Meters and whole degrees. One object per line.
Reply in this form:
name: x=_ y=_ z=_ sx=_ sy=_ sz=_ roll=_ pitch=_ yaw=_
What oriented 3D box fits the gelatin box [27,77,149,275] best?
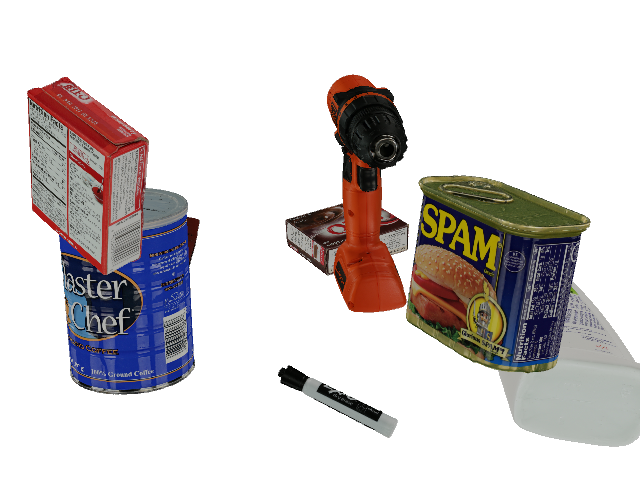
gelatin box: x=-0.132 y=-0.037 z=0.604 sx=0.073 sy=0.089 sz=0.030 roll=37 pitch=45 yaw=28

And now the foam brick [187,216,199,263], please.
foam brick: x=-0.166 y=0.002 z=1.073 sx=0.078 sy=0.051 sz=0.053 roll=15 pitch=26 yaw=-9

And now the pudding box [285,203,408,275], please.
pudding box: x=0.030 y=-0.006 z=1.210 sx=0.113 sy=0.039 sz=0.090 roll=-19 pitch=31 yaw=-26

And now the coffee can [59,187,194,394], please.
coffee can: x=-0.155 y=0.038 z=0.857 sx=0.103 sy=0.140 sz=0.103 roll=-1 pitch=18 yaw=0

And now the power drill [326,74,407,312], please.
power drill: x=0.042 y=-0.037 z=0.912 sx=0.057 sy=0.188 sz=0.184 roll=-3 pitch=21 yaw=-4

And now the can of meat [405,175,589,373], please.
can of meat: x=0.094 y=0.017 z=0.592 sx=0.057 sy=0.084 sz=0.102 roll=-4 pitch=19 yaw=-30

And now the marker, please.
marker: x=0.015 y=0.149 z=0.999 sx=0.121 sy=0.020 sz=0.020 roll=25 pitch=6 yaw=14

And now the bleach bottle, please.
bleach bottle: x=0.185 y=0.067 z=0.861 sx=0.102 sy=0.068 sz=0.251 roll=9 pitch=22 yaw=-3
